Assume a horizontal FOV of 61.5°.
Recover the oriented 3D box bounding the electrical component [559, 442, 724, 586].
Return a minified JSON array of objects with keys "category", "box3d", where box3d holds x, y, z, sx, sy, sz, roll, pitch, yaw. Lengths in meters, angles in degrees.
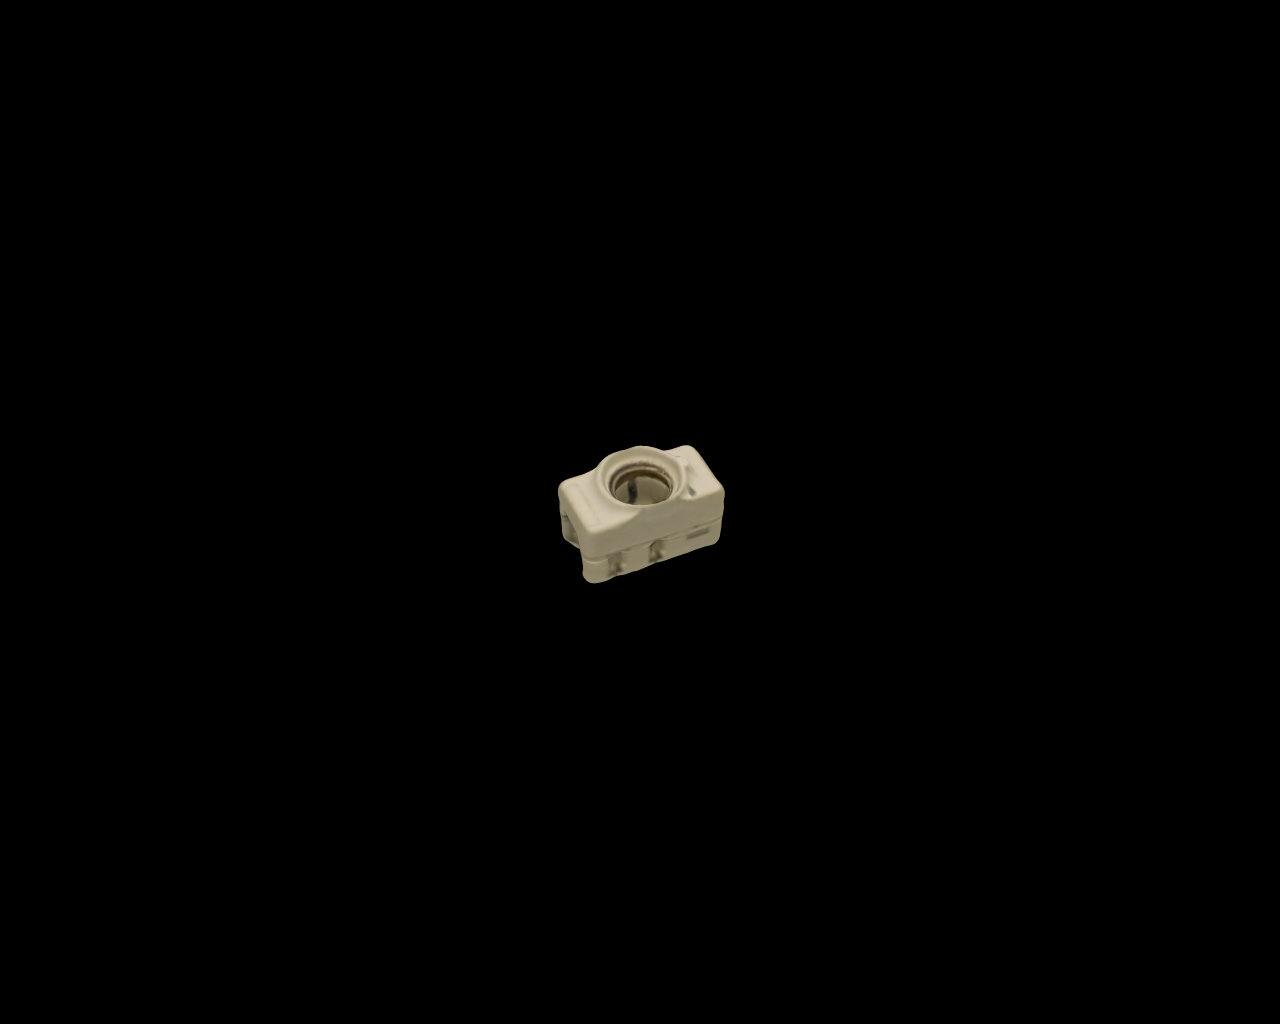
[{"category":"electrical component","box3d":[0.001,-0.003,0.650,0.090,0.055,0.050,-17,48,-16]}]
